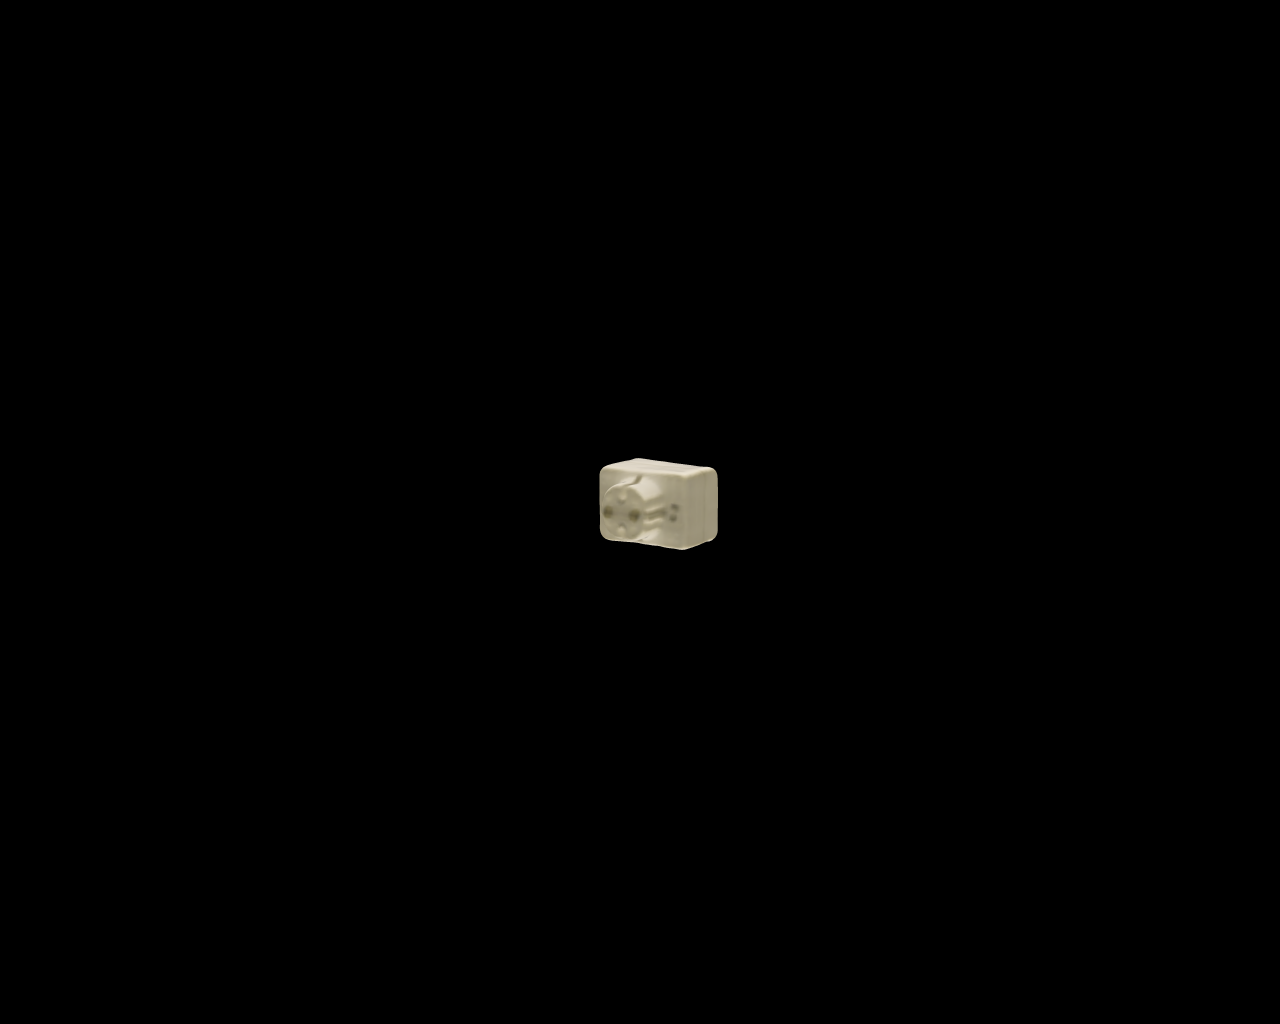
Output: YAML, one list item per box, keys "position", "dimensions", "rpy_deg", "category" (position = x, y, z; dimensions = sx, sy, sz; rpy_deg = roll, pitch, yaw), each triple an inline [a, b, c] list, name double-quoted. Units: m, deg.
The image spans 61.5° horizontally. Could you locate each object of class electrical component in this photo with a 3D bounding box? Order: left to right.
- position: [0.001, -0.003, 0.650]
  dimensions: [0.066, 0.047, 0.077]
  rpy_deg: [8, 14, 35]
  category: "electrical component"
